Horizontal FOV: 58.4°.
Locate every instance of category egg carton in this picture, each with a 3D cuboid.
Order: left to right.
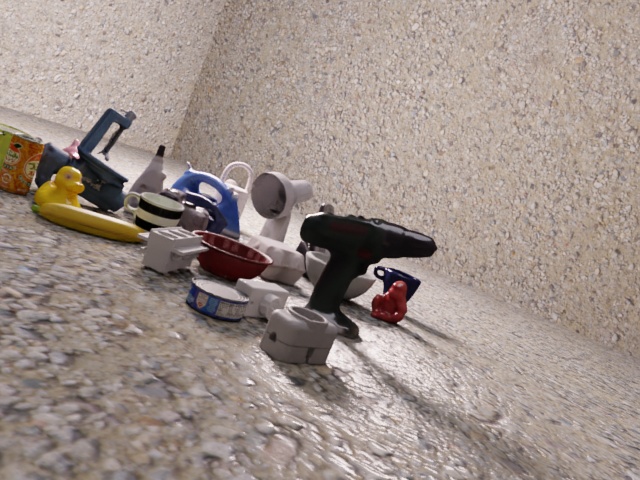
[{"bbox_3d":[-0.100,0.041,1.228,0.107,0.069,0.149,18,7,-32],"label":"egg carton"}]

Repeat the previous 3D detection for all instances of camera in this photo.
[{"bbox_3d":[-0.303,-0.056,1.226,0.143,0.101,0.137,21,6,-3],"label":"camera"}]

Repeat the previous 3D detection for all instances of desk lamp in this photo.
[{"bbox_3d":[-0.104,-0.070,1.539,0.117,0.213,0.204,25,6,29],"label":"desk lamp"}]

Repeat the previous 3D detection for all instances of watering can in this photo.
[{"bbox_3d":[-0.266,-0.141,1.710,0.101,0.194,0.172,17,7,-40],"label":"watering can"}]

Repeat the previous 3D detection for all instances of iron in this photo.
[{"bbox_3d":[-0.299,-0.111,1.565,0.257,0.141,0.119,24,6,21],"label":"iron"}]

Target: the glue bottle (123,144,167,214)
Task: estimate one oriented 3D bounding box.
[{"bbox_3d":[-0.385,-0.136,1.308,0.078,0.173,0.037,20,6,-15],"label":"glue bottle"}]

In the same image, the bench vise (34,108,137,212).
[{"bbox_3d":[-0.467,-0.178,1.165,0.121,0.220,0.208,25,7,35],"label":"bench vise"}]

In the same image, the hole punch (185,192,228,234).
[{"bbox_3d":[-0.285,-0.061,1.400,0.108,0.091,0.101,24,6,22],"label":"hole punch"}]

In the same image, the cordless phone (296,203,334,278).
[{"bbox_3d":[0.013,0.005,1.407,0.094,0.185,0.148,24,6,23],"label":"cordless phone"}]

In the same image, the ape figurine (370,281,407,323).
[{"bbox_3d":[0.157,0.131,1.229,0.077,0.092,0.076,26,7,37],"label":"ape figurine"}]

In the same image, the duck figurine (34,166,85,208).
[{"bbox_3d":[-0.467,-0.094,1.044,0.104,0.086,0.078,25,6,32],"label":"duck figurine"}]

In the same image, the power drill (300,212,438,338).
[{"bbox_3d":[0.060,0.055,0.985,0.229,0.208,0.076,22,6,8],"label":"power drill"}]

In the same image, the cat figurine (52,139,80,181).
[{"bbox_3d":[-0.539,-0.162,1.267,0.067,0.118,0.128,22,6,5],"label":"cat figurine"}]

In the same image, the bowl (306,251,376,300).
[{"bbox_3d":[0.036,0.088,1.271,0.167,0.075,0.167,21,5,-2],"label":"bowl"}]

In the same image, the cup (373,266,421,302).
[{"bbox_3d":[0.173,0.120,1.383,0.117,0.095,0.092,22,6,6],"label":"cup"}]
